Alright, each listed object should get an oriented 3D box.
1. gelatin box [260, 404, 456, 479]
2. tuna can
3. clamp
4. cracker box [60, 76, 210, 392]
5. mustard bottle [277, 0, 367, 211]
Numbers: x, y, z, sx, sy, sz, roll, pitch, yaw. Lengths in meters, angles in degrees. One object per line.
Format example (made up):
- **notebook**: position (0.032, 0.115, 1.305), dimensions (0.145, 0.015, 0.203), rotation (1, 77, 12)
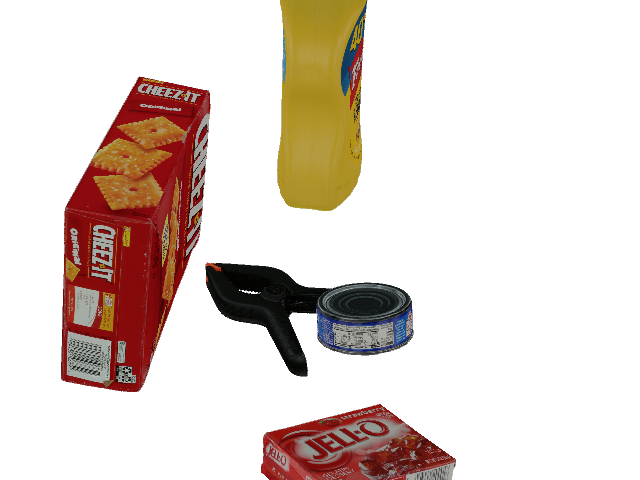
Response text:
- **gelatin box**: position (0.021, 0.130, 0.618), dimensions (0.089, 0.030, 0.073), rotation (-7, 23, -34)
- **tuna can**: position (0.039, 0.068, 0.942), dimensions (0.086, 0.034, 0.086), rotation (-3, 20, 1)
- **clamp**: position (-0.049, 0.073, 1.147), dimensions (0.210, 0.036, 0.164), rotation (17, 32, 26)
- **cracker box**: position (-0.143, -0.010, 0.856), dimensions (0.072, 0.164, 0.213), rotation (11, 34, 1)
- **mustard bottle**: position (0.002, -0.120, 0.692), dimensions (0.058, 0.192, 0.096), rotation (8, 40, 8)
